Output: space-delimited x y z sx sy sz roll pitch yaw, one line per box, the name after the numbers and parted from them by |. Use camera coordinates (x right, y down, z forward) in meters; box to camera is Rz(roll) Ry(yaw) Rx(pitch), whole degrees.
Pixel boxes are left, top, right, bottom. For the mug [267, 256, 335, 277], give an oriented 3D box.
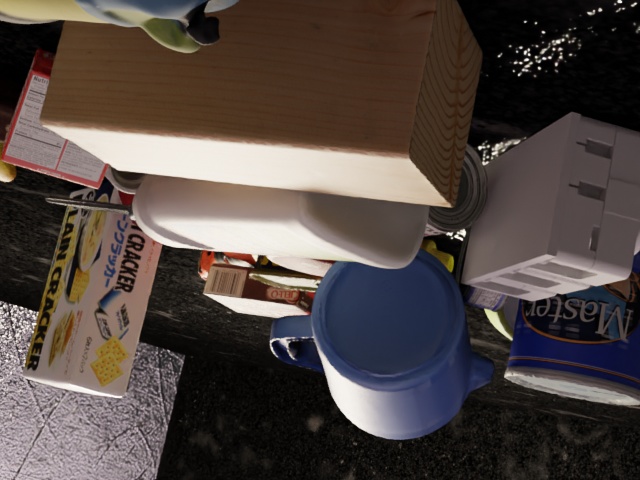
0.001 -0.019 0.862 0.093 0.081 0.117 11 169 5 | mug

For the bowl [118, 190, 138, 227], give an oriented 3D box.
-0.126 -0.032 1.010 0.162 0.055 0.162 12 169 2 | bowl

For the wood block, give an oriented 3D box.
-0.030 -0.081 0.563 0.206 0.091 0.090 7 168 23 | wood block

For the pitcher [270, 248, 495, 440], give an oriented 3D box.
0.048 0.082 0.851 0.145 0.149 0.243 51 175 17 | pitcher

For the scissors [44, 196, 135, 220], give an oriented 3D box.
-0.143 -0.027 0.875 0.202 0.016 0.096 11 166 6 | scissors

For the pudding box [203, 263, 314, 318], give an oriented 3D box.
-0.055 0.059 1.144 0.114 0.039 0.090 8 165 24 | pudding box

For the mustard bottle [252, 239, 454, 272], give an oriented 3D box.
0.036 0.012 1.039 0.192 0.058 0.096 7 176 24 | mustard bottle

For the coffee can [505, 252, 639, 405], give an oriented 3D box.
0.203 0.046 0.811 0.103 0.140 0.103 12 169 2 | coffee can

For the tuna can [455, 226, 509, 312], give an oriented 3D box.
0.137 0.013 0.865 0.033 0.086 0.086 15 169 -3 | tuna can

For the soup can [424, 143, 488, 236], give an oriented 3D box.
0.062 -0.035 0.755 0.068 0.068 0.102 18 167 -29 | soup can

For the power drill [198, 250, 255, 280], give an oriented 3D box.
-0.047 0.026 1.212 0.184 0.057 0.188 20 164 -21 | power drill

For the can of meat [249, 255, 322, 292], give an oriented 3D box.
-0.006 0.001 0.964 0.102 0.084 0.057 4 166 38 | can of meat

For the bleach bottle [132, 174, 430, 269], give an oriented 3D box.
-0.047 -0.021 0.718 0.102 0.068 0.251 22 166 -34 | bleach bottle

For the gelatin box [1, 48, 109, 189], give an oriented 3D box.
-0.178 -0.085 0.755 0.073 0.030 0.089 16 130 -20 | gelatin box

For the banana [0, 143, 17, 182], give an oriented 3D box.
-0.307 -0.087 0.909 0.037 0.069 0.198 -17 179 1 | banana
